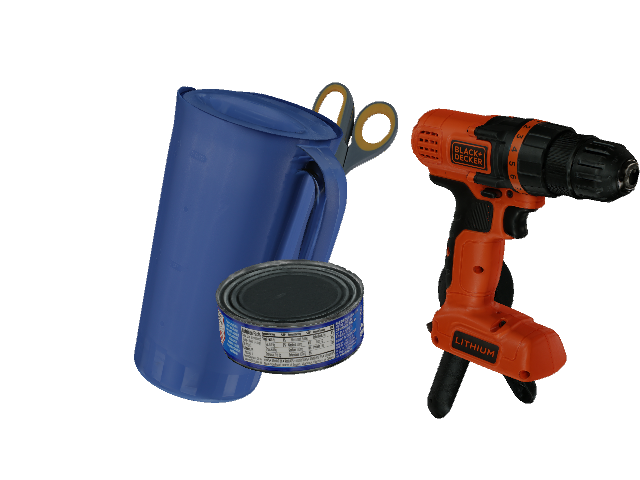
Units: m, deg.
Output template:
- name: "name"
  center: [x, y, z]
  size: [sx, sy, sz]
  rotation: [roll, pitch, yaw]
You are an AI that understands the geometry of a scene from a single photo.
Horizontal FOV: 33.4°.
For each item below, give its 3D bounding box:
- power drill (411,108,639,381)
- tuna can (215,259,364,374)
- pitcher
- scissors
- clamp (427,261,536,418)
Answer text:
- name: "power drill"
  center: [0.143, 0.003, 0.774]
  size: [0.057, 0.188, 0.185]
  rotation: [-15, 23, -37]
- name: "tuna can"
  center: [-0.017, 0.043, 0.620]
  size: [0.086, 0.034, 0.086]
  rotation: [-2, 23, 1]
- name: "pitcher"
  center: [-0.068, 0.008, 0.856]
  size: [0.145, 0.243, 0.149]
  rotation: [14, 18, -3]
- name: "scissors"
  center: [0.028, -0.059, 1.048]
  size: [0.096, 0.202, 0.016]
  rotation: [0, -13, 4]
- name: "clamp"
  center: [0.136, 0.079, 0.966]
  size: [0.120, 0.171, 0.039]
  rotation: [-13, 2, -38]
